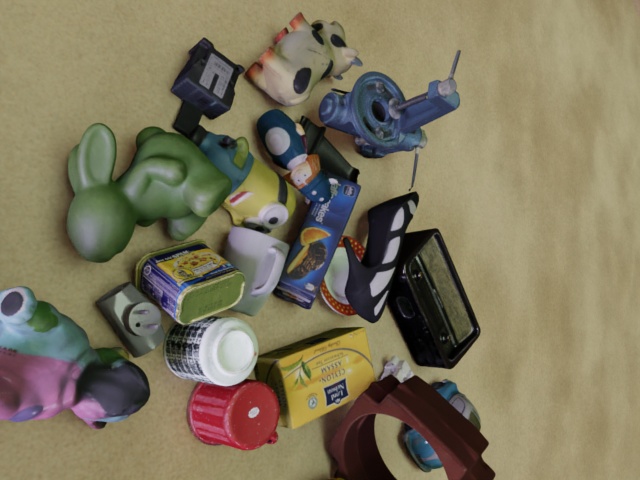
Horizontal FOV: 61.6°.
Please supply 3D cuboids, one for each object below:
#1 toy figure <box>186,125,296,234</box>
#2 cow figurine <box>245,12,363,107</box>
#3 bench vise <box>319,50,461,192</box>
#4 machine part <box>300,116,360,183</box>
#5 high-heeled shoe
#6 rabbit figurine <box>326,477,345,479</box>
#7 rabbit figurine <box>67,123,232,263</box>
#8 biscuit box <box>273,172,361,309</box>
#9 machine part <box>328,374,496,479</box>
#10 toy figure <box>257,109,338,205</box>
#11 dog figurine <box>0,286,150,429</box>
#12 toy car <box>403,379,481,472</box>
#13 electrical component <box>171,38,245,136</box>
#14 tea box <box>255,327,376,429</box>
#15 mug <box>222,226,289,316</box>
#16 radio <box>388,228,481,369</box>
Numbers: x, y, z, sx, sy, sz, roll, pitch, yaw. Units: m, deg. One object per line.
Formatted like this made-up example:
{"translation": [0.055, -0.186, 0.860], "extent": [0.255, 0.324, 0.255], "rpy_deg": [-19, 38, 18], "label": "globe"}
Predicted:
{"translation": [-0.106, -0.083, 0.721], "extent": [0.180, 0.082, 0.089], "rpy_deg": [42, 60, -26], "label": "toy figure"}
{"translation": [-0.014, -0.277, 0.832], "extent": [0.127, 0.085, 0.195], "rpy_deg": [45, 54, -19], "label": "cow figurine"}
{"translation": [0.128, -0.190, 0.839], "extent": [0.223, 0.241, 0.129], "rpy_deg": [24, 69, -32], "label": "bench vise"}
{"translation": [0.009, -0.132, 0.858], "extent": [0.138, 0.039, 0.084], "rpy_deg": [39, 54, -26], "label": "machine part"}
{"translation": [0.119, 0.020, 0.879], "extent": [0.249, 0.086, 0.145], "rpy_deg": [-34, 106, -40], "label": "high-heeled shoe"}
{"translation": [-0.017, 0.417, 0.714], "extent": [0.173, 0.122, 0.162], "rpy_deg": [-6, 97, -28], "label": "rabbit figurine"}
{"translation": [-0.208, -0.053, 0.598], "extent": [0.170, 0.121, 0.159], "rpy_deg": [-44, 105, -39], "label": "rabbit figurine"}
{"translation": [-0.002, -0.002, 0.798], "extent": [0.063, 0.059, 0.202], "rpy_deg": [23, 62, 1], "label": "biscuit box"}
{"translation": [0.124, 0.309, 0.756], "extent": [0.087, 0.202, 0.200], "rpy_deg": [-17, 139, -49], "label": "machine part"}
{"translation": [-0.036, -0.116, 0.776], "extent": [0.058, 0.064, 0.154], "rpy_deg": [-24, 75, -40], "label": "toy figure"}
{"translation": [-0.277, 0.125, 0.528], "extent": [0.219, 0.192, 0.108], "rpy_deg": [64, 35, -61], "label": "dog figurine"}
{"translation": [0.225, 0.323, 0.931], "extent": [0.162, 0.103, 0.109], "rpy_deg": [-43, 112, -35], "label": "toy car"}
{"translation": [-0.157, -0.198, 0.717], "extent": [0.074, 0.048, 0.119], "rpy_deg": [35, 60, -31], "label": "electrical component"}
{"translation": [-0.004, 0.191, 0.772], "extent": [0.169, 0.068, 0.098], "rpy_deg": [-14, 91, -43], "label": "tea box"}
{"translation": [-0.086, 0.046, 0.704], "extent": [0.080, 0.110, 0.107], "rpy_deg": [25, 81, -42], "label": "mug"}
{"translation": [0.193, 0.107, 0.956], "extent": [0.131, 0.073, 0.229], "rpy_deg": [-38, 107, -39], "label": "radio"}
